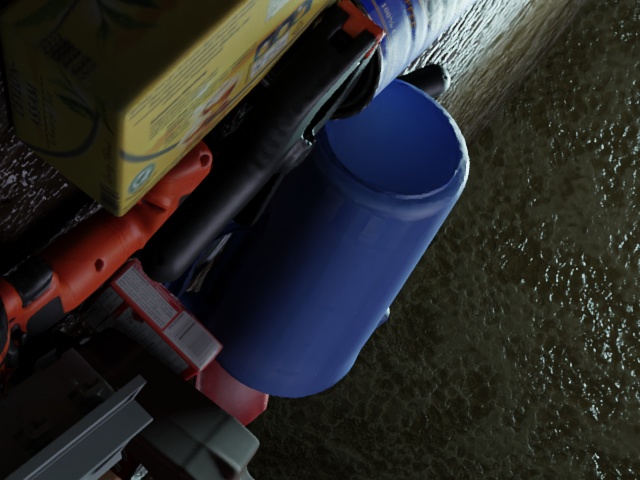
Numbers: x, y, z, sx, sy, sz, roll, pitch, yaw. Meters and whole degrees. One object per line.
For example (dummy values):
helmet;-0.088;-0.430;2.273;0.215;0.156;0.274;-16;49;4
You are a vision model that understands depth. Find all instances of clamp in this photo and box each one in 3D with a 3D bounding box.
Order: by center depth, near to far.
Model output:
clamp;-0.023;-0.053;0.573;0.172;0.039;0.120;-48;-177;18
clamp;-0.006;-0.082;0.802;0.165;0.036;0.209;-17;-170;37

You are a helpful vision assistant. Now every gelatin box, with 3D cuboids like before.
gelatin box;-0.119;0.061;0.743;0.030;0.089;0.073;-48;-174;-35

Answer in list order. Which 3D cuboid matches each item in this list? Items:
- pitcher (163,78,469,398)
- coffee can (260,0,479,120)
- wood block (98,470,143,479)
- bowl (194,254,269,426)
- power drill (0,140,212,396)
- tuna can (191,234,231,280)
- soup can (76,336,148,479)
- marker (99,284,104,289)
pitcher;-0.005;0.001;0.727;0.149;0.145;0.243;-44;171;-36
coffee can;0.029;-0.150;0.625;0.140;0.103;0.103;-46;171;-36
wood block;-0.201;0.185;0.894;0.206;0.090;0.091;-51;173;-3
bowl;-0.067;0.094;0.892;0.162;0.055;0.162;17;79;-90
power drill;-0.139;0.008;0.556;0.187;0.057;0.185;-44;174;-29
tuna can;-0.097;-0.006;0.826;0.086;0.034;0.086;-50;173;-9
soup can;-0.161;0.129;0.815;0.068;0.102;0.068;-50;172;-9
marker;-0.119;-0.017;0.693;0.121;0.020;0.020;-53;172;9
